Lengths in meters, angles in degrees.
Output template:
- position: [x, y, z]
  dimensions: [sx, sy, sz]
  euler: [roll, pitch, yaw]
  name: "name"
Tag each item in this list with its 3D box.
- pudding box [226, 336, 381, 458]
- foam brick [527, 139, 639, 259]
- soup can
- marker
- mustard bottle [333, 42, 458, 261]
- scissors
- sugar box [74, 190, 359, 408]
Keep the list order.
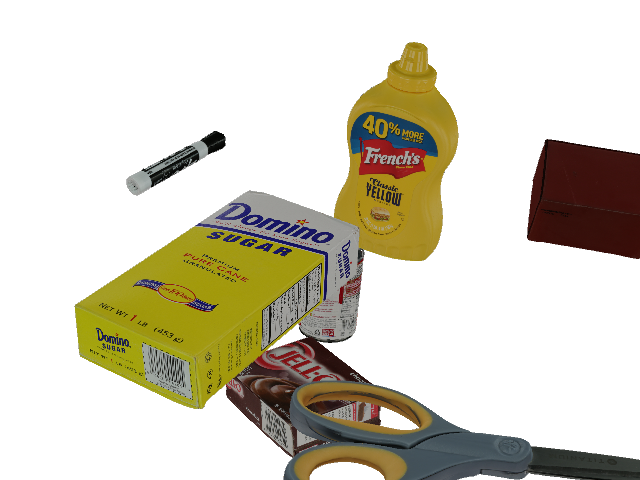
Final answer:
- position: [-0.016, 0.129, 0.896]
  dimensions: [0.089, 0.039, 0.114]
  euler: [-17, 31, -29]
  name: "pudding box"
- position: [0.183, -0.028, 0.715]
  dimensions: [0.078, 0.051, 0.053]
  euler: [11, -31, 6]
  name: "foam brick"
- position: [0.012, 0.056, 1.206]
  dimensions: [0.068, 0.102, 0.068]
  euler: [4, 26, -2]
  name: "soup can"
- position: [-0.135, -0.076, 1.017]
  dimensions: [0.020, 0.020, 0.120]
  euler: [0, 26, 44]
  name: "marker"
- position: [0.069, -0.079, 0.926]
  dimensions: [0.096, 0.192, 0.058]
  euler: [20, 34, 19]
  name: "mustard bottle"
- position: [0.072, 0.106, 0.476]
  dimensions: [0.202, 0.016, 0.096]
  euler: [13, 31, 22]
  name: "scissors"
- position: [-0.059, 0.029, 0.671]
  dimensions: [0.093, 0.048, 0.176]
  euler: [20, 38, 26]
  name: "sugar box"
